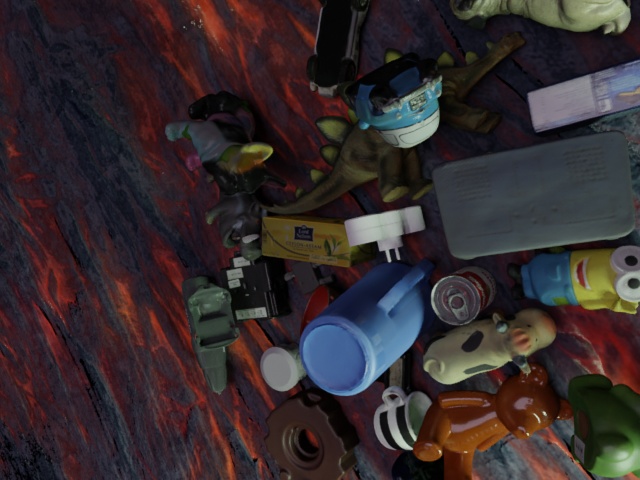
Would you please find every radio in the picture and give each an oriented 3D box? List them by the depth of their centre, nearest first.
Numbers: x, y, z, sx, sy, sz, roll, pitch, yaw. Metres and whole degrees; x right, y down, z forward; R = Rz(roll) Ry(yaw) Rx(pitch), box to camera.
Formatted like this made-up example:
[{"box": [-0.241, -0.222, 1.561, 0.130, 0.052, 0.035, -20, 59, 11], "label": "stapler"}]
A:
[{"box": [0.267, -0.051, 0.687, 0.230, 0.073, 0.131, -9, 85, 18], "label": "radio"}]

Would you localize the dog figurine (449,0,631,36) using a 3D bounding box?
[{"box": [0.277, -0.306, 0.697, 0.191, 0.121, 0.172, -25, 79, 44], "label": "dog figurine"}]

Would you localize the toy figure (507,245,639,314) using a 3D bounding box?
[{"box": [0.344, 0.045, 0.698, 0.180, 0.089, 0.082, -10, 102, 40], "label": "toy figure"}]

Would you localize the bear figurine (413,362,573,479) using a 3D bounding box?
[{"box": [0.247, 0.262, 0.756, 0.196, 0.132, 0.120, -25, 111, 34], "label": "bear figurine"}]

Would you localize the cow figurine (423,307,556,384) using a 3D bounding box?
[{"box": [0.230, 0.145, 0.748, 0.195, 0.127, 0.085, -30, 84, 32], "label": "cow figurine"}]

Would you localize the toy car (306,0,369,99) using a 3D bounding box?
[{"box": [0.030, -0.328, 0.855, 0.074, 0.056, 0.201, 15, 105, 22], "label": "toy car"}]

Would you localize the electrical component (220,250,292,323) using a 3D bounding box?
[{"box": [-0.120, 0.081, 0.989, 0.115, 0.058, 0.134, -8, 91, 29], "label": "electrical component"}]

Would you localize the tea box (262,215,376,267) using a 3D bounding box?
[{"box": [-0.002, -0.003, 0.886, 0.170, 0.098, 0.068, 5, 99, 29], "label": "tea box"}]

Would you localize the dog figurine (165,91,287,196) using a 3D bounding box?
[{"box": [-0.134, -0.158, 0.895, 0.219, 0.191, 0.108, 21, 146, 33], "label": "dog figurine"}]

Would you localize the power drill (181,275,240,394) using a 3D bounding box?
[{"box": [-0.200, 0.169, 0.992, 0.207, 0.086, 0.232, 129, 127, -72], "label": "power drill"}]

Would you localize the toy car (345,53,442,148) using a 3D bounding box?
[{"box": [0.107, -0.171, 0.687, 0.109, 0.162, 0.102, -31, 114, -2], "label": "toy car"}]

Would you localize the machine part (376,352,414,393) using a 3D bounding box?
[{"box": [0.087, 0.209, 0.893, 0.139, 0.039, 0.084, 1, 104, 29], "label": "machine part"}]

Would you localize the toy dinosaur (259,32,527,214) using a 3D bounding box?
[{"box": [0.096, -0.152, 0.812, 0.471, 0.105, 0.199, -40, 68, 18], "label": "toy dinosaur"}]

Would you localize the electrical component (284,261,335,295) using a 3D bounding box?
[{"box": [-0.020, 0.065, 0.948, 0.094, 0.021, 0.063, -25, 83, 30], "label": "electrical component"}]

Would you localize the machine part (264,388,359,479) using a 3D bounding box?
[{"box": [-0.019, 0.358, 0.962, 0.180, 0.056, 0.179, 3, 96, 30], "label": "machine part"}]

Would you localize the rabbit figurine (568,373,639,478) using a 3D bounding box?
[{"box": [0.409, 0.227, 0.649, 0.170, 0.159, 0.121, -2, 80, 8], "label": "rabbit figurine"}]

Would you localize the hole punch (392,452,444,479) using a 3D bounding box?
[{"box": [0.158, 0.392, 0.830, 0.092, 0.116, 0.142, -26, 82, 39], "label": "hole punch"}]

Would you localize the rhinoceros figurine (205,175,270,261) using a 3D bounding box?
[{"box": [-0.142, -0.052, 0.960, 0.112, 0.073, 0.190, -14, 66, 7], "label": "rhinoceros figurine"}]

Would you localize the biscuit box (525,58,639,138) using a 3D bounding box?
[{"box": [0.368, -0.183, 0.666, 0.203, 0.063, 0.059, -11, 89, 31], "label": "biscuit box"}]
